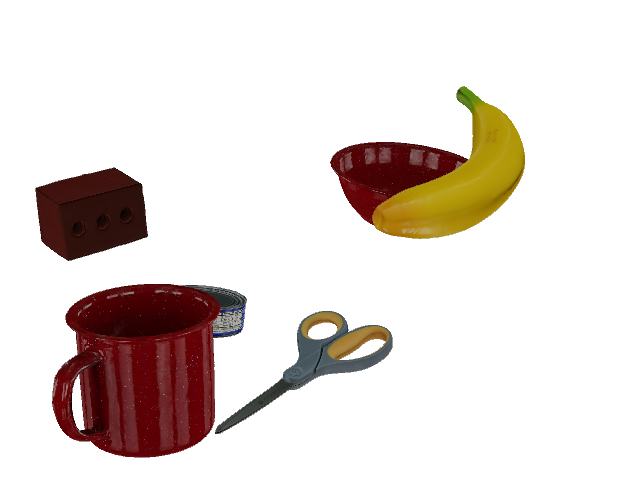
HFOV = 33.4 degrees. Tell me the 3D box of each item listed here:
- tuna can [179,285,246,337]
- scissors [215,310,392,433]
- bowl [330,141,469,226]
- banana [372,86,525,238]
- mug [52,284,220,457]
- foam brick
[{"bbox_3d":[-0.121,0.074,1.114,0.086,0.034,0.086,6,12,-1],"label":"tuna can"},{"bbox_3d":[-0.027,0.109,0.945,0.201,0.016,0.096,-19,34,-29],"label":"scissors"},{"bbox_3d":[0.088,-0.049,1.094,0.162,0.055,0.162,5,23,-2],"label":"bowl"},{"bbox_3d":[0.096,-0.044,0.712,0.070,0.037,0.197,19,35,14],"label":"banana"},{"bbox_3d":[-0.114,0.083,0.649,0.093,0.081,0.117,11,21,32],"label":"mug"},{"bbox_3d":[-0.196,-0.024,0.914,0.078,0.053,0.051,-19,31,-31],"label":"foam brick"}]
